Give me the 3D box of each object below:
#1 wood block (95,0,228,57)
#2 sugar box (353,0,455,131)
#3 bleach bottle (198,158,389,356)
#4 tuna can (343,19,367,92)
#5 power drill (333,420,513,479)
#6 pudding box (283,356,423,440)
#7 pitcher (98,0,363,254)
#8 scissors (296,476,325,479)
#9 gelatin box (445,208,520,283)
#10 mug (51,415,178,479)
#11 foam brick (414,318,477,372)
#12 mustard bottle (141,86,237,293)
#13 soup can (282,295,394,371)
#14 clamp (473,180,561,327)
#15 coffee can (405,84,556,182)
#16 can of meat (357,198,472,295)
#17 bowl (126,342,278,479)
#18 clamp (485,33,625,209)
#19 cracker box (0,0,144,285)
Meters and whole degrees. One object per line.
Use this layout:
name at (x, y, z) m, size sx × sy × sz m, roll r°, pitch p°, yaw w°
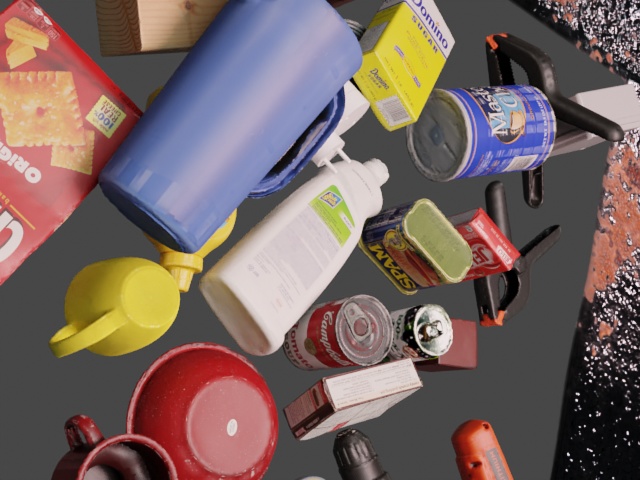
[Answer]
wood block at (-0.105, -0.231, 1.040) m, size 0.205 × 0.090 × 0.091 m, roll -10°, pitch 100°, yaw -35°
sugar box at (0.092, -0.206, 1.166) m, size 0.093 × 0.048 × 0.176 m, roll 56°, pitch 40°, yaw -25°
bleach bottle at (-0.007, 0.001, 1.087) m, size 0.250 × 0.068 × 0.102 m, roll -43°, pitch 105°, yaw -34°
tuna can at (0.024, -0.195, 1.163) m, size 0.086 × 0.034 × 0.086 m, roll 7°, pitch 77°, yaw -32°
power drill at (0.111, 0.258, 1.118) m, size 0.187 × 0.057 × 0.184 m, roll -21°, pitch 90°, yaw -33°
pudding box at (0.033, 0.157, 1.060) m, size 0.113 × 0.090 × 0.039 m, roll -11°, pitch 68°, yaw -35°
pitcher at (-0.076, -0.104, 0.948) m, size 0.149 × 0.145 × 0.242 m, roll 38°, pitch 76°, yaw -3°
scissors at (-0.060, 0.266, 1.025) m, size 0.201 × 0.016 × 0.096 m, roll 18°, pitch 69°, yaw -30°
gelatin box at (0.165, 0.007, 1.183) m, size 0.073 × 0.089 × 0.030 m, roll 49°, pitch 57°, yaw -16°
mug at (-0.186, 0.203, 0.913) m, size 0.093 × 0.082 × 0.117 m, roll -33°, pitch 100°, yaw -34°
foam brick at (0.124, 0.112, 1.141) m, size 0.052 × 0.078 × 0.051 m, roll 11°, pitch 76°, yaw -32°
mustard bottle at (-0.126, -0.045, 1.017) m, size 0.096 × 0.058 × 0.191 m, roll 12°, pitch 74°, yaw -29°
soup can at (0.015, 0.094, 1.057) m, size 0.068 × 0.102 × 0.068 m, roll 7°, pitch 77°, yaw -33°
clamp at (0.230, 0.027, 1.255) m, size 0.120 × 0.039 × 0.171 m, roll 21°, pitch 72°, yaw -23°
coffee can at (0.183, -0.123, 1.213) m, size 0.140 × 0.103 × 0.103 m, roll -9°, pitch 85°, yaw -35°
can of meat at (0.103, 0.007, 1.145) m, size 0.102 × 0.084 × 0.057 m, roll 47°, pitch 60°, yaw -17°
bowl at (-0.096, 0.174, 0.996) m, size 0.161 × 0.055 × 0.162 m, roll 7°, pitch 77°, yaw -33°
clamp at (0.252, -0.151, 1.268) m, size 0.036 × 0.165 × 0.210 m, roll -14°, pitch 63°, yaw -37°
cracker box at (-0.273, -0.084, 0.919) m, size 0.164 × 0.072 × 0.213 m, roll 47°, pitch 60°, yaw -16°
